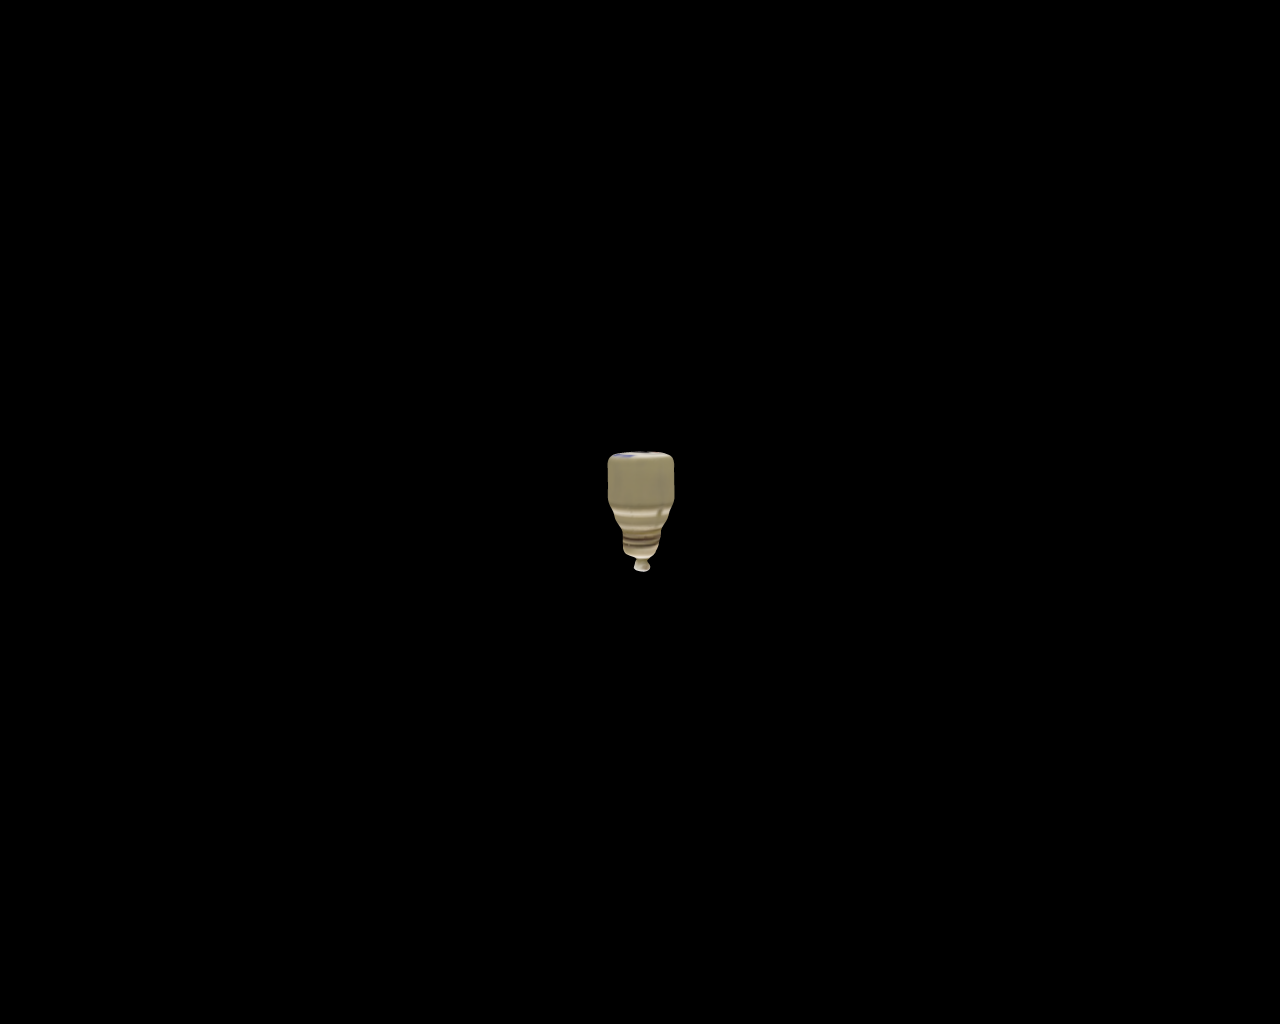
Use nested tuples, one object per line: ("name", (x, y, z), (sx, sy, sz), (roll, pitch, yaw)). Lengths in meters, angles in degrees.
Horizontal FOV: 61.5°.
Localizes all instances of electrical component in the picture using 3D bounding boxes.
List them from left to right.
("electrical component", (0.001, -0.003, 0.650), (0.040, 0.078, 0.040), (0, 7, 0))
